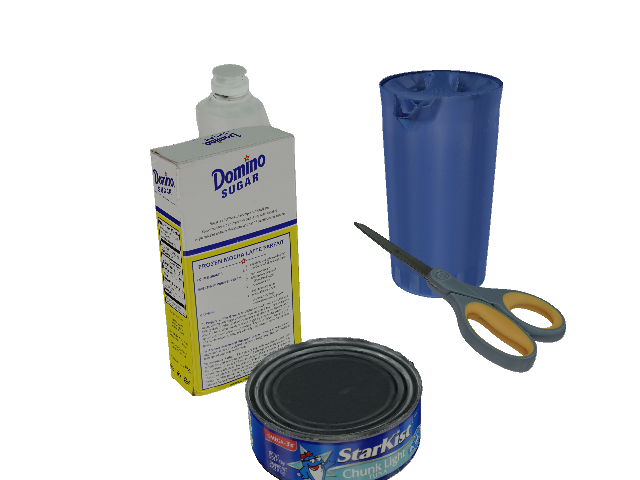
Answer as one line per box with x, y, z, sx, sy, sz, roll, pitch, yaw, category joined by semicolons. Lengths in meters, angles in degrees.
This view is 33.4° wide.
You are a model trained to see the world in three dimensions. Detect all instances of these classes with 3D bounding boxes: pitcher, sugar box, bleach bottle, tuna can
0.140;-0.068;1.200;0.149;0.243;0.145;-5;22;-9;pitcher
-0.063;0.014;0.742;0.093;0.176;0.048;-17;26;-32;sugar box
-0.079;-0.036;0.939;0.067;0.251;0.103;-27;41;-35;bleach bottle
0.007;0.084;0.522;0.086;0.034;0.086;-2;26;1;tuna can

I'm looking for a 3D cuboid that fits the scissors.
0.116;0.034;0.854;0.096;0.016;0.202;-10;39;-28;scissors
